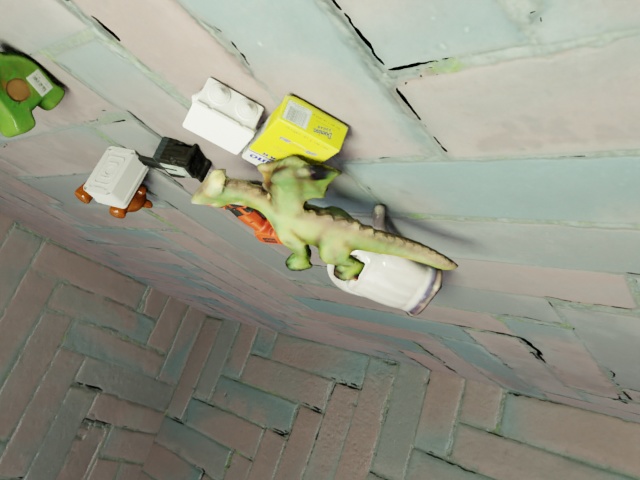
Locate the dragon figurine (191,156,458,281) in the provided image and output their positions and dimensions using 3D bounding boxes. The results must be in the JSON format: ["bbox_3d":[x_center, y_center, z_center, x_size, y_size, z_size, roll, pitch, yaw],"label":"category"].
[{"bbox_3d":[0.002,-0.039,0.776,0.411,0.124,0.238,7,157,16],"label":"dragon figurine"}]

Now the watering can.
[{"bbox_3d":[0.136,0.053,1.003,0.224,0.106,0.341,21,152,-5],"label":"watering can"}]
